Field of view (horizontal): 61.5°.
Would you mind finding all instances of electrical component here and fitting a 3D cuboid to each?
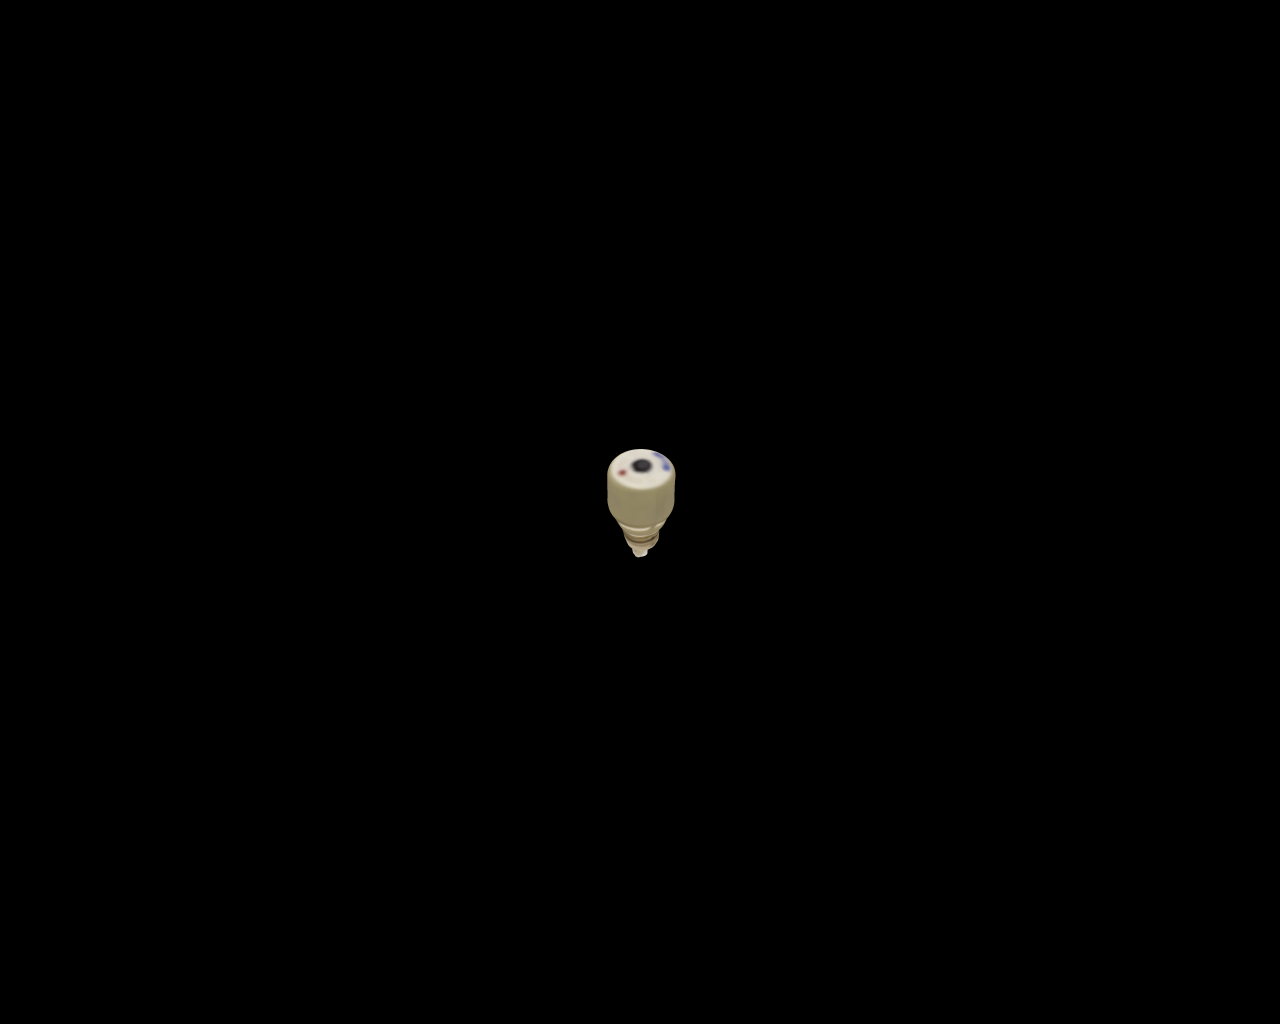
[{"bbox_3d":[0.001,-0.003,0.650,0.040,0.078,0.040,0,44,0],"label":"electrical component"}]
